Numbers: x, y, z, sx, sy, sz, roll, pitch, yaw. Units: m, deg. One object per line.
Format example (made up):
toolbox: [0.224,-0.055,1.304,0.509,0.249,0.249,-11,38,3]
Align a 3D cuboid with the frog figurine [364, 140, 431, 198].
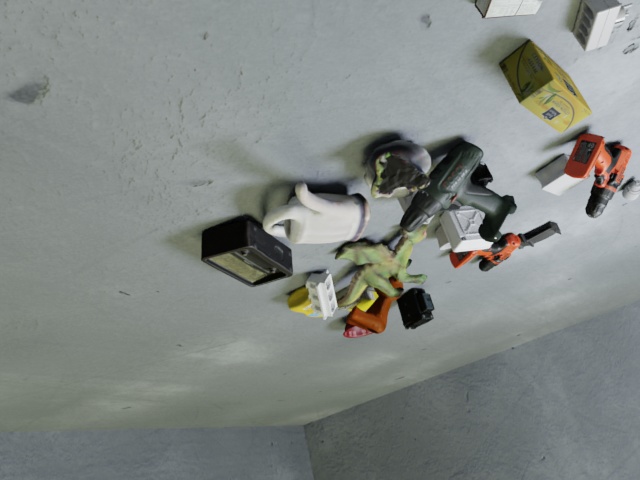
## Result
frog figurine: [0.160,-0.144,1.051,0.136,0.122,0.161,-33,-177,16]

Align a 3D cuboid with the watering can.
watering can: [0.003,-0.054,1.070,0.225,0.105,0.344,-3,169,-17]

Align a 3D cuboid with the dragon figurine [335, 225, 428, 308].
dragon figurine: [0.138,0.069,1.436,0.406,0.125,0.239,-30,130,23]
